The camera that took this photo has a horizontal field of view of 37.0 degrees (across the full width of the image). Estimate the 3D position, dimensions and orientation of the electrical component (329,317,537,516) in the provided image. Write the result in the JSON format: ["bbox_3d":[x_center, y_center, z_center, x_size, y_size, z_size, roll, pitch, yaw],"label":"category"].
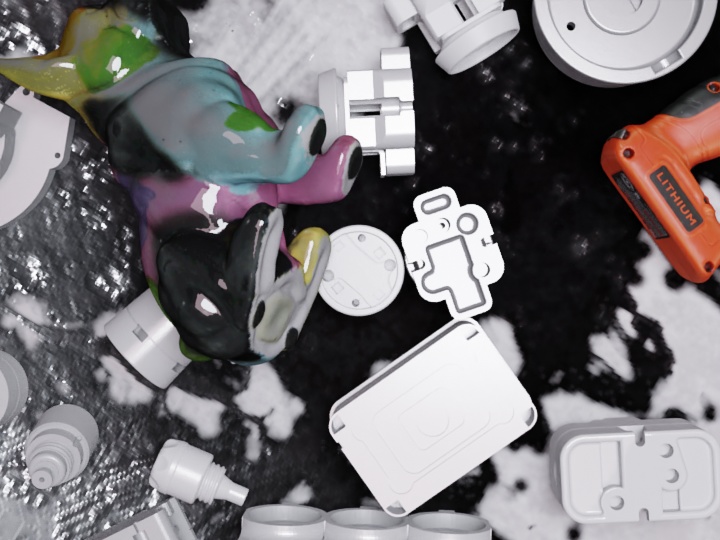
[{"bbox_3d":[0.044,0.090,0.671,0.113,0.057,0.078,-35,90,2],"label":"electrical component"}]

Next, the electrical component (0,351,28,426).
[{"bbox_3d":[-0.274,0.110,0.674,0.052,0.074,0.138,42,92,1],"label":"electrical component"}]

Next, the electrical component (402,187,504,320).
[{"bbox_3d":[0.056,-0.010,0.669,0.058,0.057,0.078,-19,90,2],"label":"electrical component"}]

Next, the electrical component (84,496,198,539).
[{"bbox_3d":[-0.148,0.191,0.682,0.089,0.050,0.055,-26,89,2],"label":"electrical component"}]

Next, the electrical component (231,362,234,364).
[{"bbox_3d":[-0.072,0.025,0.681,0.043,0.043,0.062,-19,88,2],"label":"electrical component"}]

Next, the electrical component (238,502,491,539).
[{"bbox_3d":[0.003,0.182,0.657,0.150,0.089,0.061,2,91,2],"label":"electrical component"}]

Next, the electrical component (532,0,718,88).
[{"bbox_3d":[0.157,-0.164,0.662,0.108,0.060,0.108,0,91,2],"label":"electrical component"}]

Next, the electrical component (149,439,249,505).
[{"bbox_3d":[-0.101,0.134,0.688,0.061,0.035,0.035,23,91,-1],"label":"electrical component"}]

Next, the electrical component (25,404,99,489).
[{"bbox_3d":[-0.189,0.114,0.672,0.040,0.078,0.040,-1,105,-2],"label":"electrical component"}]

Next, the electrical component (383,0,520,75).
[{"bbox_3d":[0.063,-0.159,0.668,0.078,0.058,0.057,-31,87,2],"label":"electrical component"}]

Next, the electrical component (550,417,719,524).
[{"bbox_3d":[0.168,0.122,0.666,0.095,0.059,0.053,-3,91,2],"label":"electrical component"}]

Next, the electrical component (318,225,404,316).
[{"bbox_3d":[0.000,0.000,0.676,0.055,0.047,0.055,0,91,2],"label":"electrical component"}]

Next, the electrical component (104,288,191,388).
[{"bbox_3d":[-0.125,0.039,0.678,0.047,0.055,0.055,-43,89,-2],"label":"electrical component"}]

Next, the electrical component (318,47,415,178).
[{"bbox_3d":[0.003,-0.097,0.670,0.057,0.058,0.078,-3,90,-1],"label":"electrical component"}]
